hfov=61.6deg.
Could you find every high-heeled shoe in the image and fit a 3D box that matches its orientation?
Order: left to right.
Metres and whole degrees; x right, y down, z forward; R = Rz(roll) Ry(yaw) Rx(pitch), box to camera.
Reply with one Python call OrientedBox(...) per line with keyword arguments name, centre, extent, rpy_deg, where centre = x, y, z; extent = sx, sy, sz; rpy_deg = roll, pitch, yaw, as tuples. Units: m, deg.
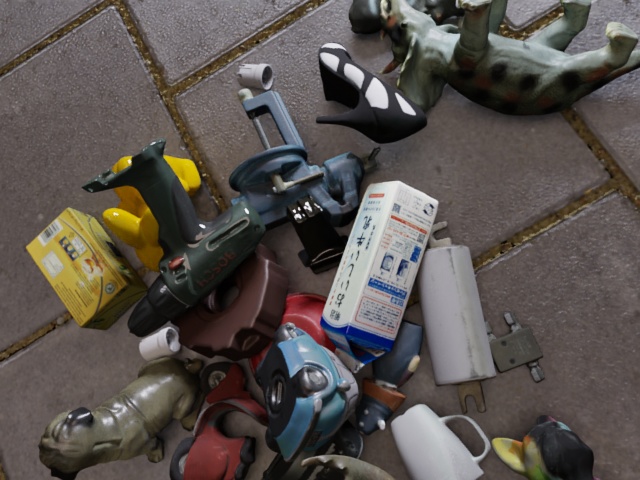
OrientedBox(name="high-heeled shoe", centre=(0.072, -0.219, 0.750), extent=(0.145, 0.086, 0.249), rpy_deg=(-1, 46, 9))

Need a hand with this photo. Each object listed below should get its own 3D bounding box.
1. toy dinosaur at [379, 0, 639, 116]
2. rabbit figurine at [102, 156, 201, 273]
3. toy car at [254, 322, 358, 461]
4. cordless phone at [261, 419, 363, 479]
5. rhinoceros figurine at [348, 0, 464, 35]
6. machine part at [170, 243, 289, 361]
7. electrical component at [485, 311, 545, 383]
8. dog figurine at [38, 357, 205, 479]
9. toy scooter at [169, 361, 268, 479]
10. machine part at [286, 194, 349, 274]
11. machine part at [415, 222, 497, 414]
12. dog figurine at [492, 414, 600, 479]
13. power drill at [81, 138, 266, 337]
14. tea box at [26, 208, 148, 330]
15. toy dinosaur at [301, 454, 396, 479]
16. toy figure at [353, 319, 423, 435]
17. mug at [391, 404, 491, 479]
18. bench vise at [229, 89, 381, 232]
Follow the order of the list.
OrientedBox(name="toy dinosaur", centre=(0.263, -0.230, 0.717), extent=(0.405, 0.192, 0.131), rpy_deg=(18, 53, 2))
OrientedBox(name="rabbit figurine", centre=(-0.240, -0.035, 0.791), extent=(0.122, 0.162, 0.173), rpy_deg=(-7, 93, -1))
OrientedBox(name="toy car", centre=(-0.011, 0.177, 0.637), extent=(0.109, 0.103, 0.162), rpy_deg=(-64, 28, 20))
OrientedBox(name="cordless phone", centre=(0.027, 0.315, 0.681), extent=(0.184, 0.088, 0.146), rpy_deg=(35, 86, 7))
OrientedBox(name="rhinoceros figurine", centre=(0.136, -0.355, 0.804), extent=(0.190, 0.073, 0.112), rpy_deg=(-3, 75, 13))
OrientedBox(name="machine part", centre=(-0.128, 0.079, 0.743), extent=(0.179, 0.056, 0.179), rpy_deg=(-14, 60, 25))
OrientedBox(name="electrical component", centre=(0.246, 0.142, 0.688), extent=(0.063, 0.021, 0.094), rpy_deg=(-25, 74, 7))
OrientedBox(name="dog figurine", centre=(-0.247, 0.219, 0.698), extent=(0.121, 0.190, 0.172), rpy_deg=(27, 83, 17))
OrientedBox(name="toy scooter", centre=(-0.115, 0.262, 0.719), extent=(0.135, 0.075, 0.184), rpy_deg=(12, 76, 16))
OrientedBox(name="machine part", centre=(-0.001, -0.002, 0.724), extent=(0.084, 0.138, 0.039), rpy_deg=(-13, 48, 12))
OrientedBox(name="machine part", centre=(0.169, 0.096, 0.689), extent=(0.079, 0.079, 0.243), rpy_deg=(-12, 75, 10))
OrientedBox(name="dog figurine", centre=(0.288, 0.310, 0.600), extent=(0.108, 0.191, 0.219), rpy_deg=(-21, 42, -10))
OrientedBox(name="power drill", centre=(-0.202, -0.006, 0.679), extent=(0.232, 0.086, 0.207), rpy_deg=(-33, 103, 3))
OrientedBox(name="tea box", centre=(-0.358, 0.044, 0.828), extent=(0.098, 0.068, 0.170), rpy_deg=(-42, 73, 1))
OrientedBox(name="toy dinosaur", centre=(0.143, 0.370, 0.526), extent=(0.105, 0.198, 0.471), rpy_deg=(-30, 92, 48))
OrientedBox(name="toy figure", centre=(0.089, 0.178, 0.698), extent=(0.058, 0.064, 0.154), rpy_deg=(22, 87, -21))
OrientedBox(name="mug", centre=(0.143, 0.251, 0.655), extent=(0.109, 0.080, 0.107), rpy_deg=(-43, 63, 15))
OrientedBox(name="bench vise", centre=(-0.043, -0.122, 0.770), extent=(0.224, 0.128, 0.240), rpy_deg=(-26, 77, 3))
